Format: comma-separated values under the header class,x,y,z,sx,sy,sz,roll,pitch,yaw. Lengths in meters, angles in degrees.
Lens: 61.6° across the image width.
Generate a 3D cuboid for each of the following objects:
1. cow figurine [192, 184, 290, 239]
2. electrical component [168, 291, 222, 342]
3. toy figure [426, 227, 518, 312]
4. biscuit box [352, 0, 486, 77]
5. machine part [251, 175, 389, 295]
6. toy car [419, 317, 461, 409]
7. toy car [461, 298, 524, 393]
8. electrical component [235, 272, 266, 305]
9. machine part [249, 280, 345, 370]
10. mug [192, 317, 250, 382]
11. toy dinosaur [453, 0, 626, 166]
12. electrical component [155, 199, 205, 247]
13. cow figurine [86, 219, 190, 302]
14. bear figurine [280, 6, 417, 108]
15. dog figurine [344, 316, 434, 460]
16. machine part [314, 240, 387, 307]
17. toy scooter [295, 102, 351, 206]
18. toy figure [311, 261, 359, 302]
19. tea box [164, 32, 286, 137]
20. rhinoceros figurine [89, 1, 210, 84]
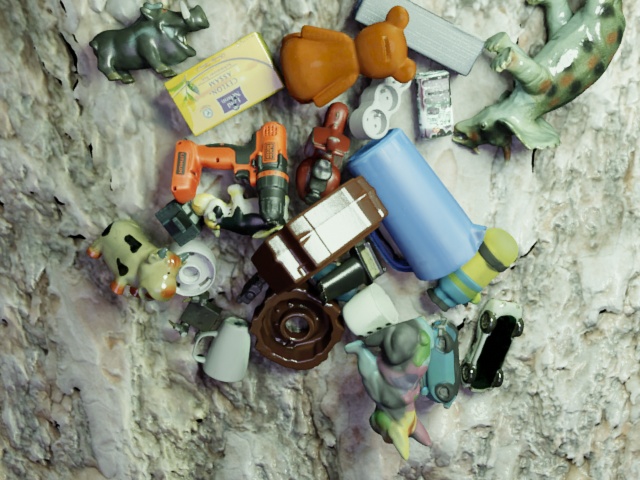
class,x,y,z,sx,sy,sz,roll,pitch,yaw
cow figurine,-0.137,-0.041,0.917,0.167,0.098,0.068,-5,152,4
electrical component,-0.235,0.144,1.018,0.078,0.045,0.102,38,106,-10
toy figure,0.273,0.056,0.953,0.082,0.089,0.180,35,104,-30
biscuit box,0.151,-0.327,0.836,0.203,0.059,0.062,25,110,-8
machine part,-0.002,-0.003,0.857,0.201,0.201,0.087,-35,87,-22
toy car,0.209,0.230,1.013,0.103,0.109,0.161,-3,102,22
toy car,0.326,0.205,1.025,0.073,0.056,0.201,10,111,-9
electrical component,-0.125,0.090,0.987,0.021,0.063,0.094,42,106,-13
machine part,-0.043,0.158,1.015,0.179,0.056,0.179,0,111,0
mug,-0.182,0.200,1.023,0.109,0.081,0.107,18,100,-9
toy dinosaur,0.378,-0.285,0.823,0.405,0.131,0.192,-44,116,10
electrical component,-0.239,-0.031,0.918,0.048,0.119,0.074,-33,108,11
cow figurine,-0.307,0.035,0.923,0.195,0.085,0.127,43,102,31
bear figurine,0.041,-0.278,0.817,0.196,0.132,0.120,-14,109,6
dog figurine,0.147,0.263,0.947,0.191,0.108,0.219,-33,73,40
machine part,0.050,0.061,0.940,0.139,0.039,0.084,-34,105,-21
toy scooter,0.007,-0.129,0.870,0.075,0.135,0.183,15,110,-7
toy figure,-0.003,0.058,0.977,0.154,0.064,0.058,33,143,-5
tea box,-0.149,-0.250,0.865,0.170,0.068,0.098,-28,106,9
rhinoceros figurine,-0.265,-0.312,0.848,0.190,0.073,0.112,-14,98,8
